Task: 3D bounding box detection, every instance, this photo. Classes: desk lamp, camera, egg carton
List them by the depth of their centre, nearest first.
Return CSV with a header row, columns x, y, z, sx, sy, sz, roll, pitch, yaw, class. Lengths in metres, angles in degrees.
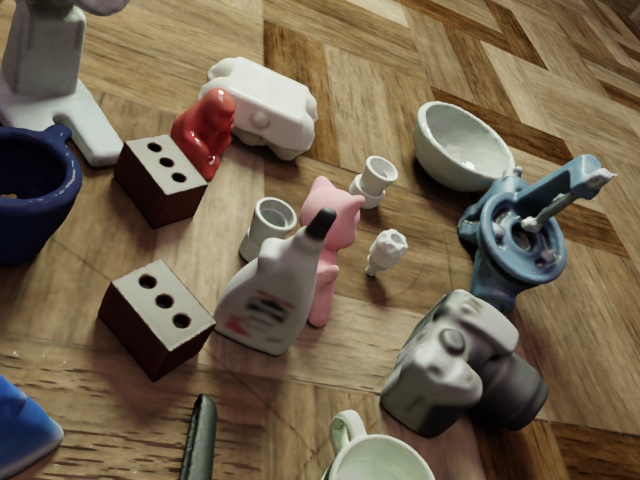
x,y,z,sx,sy,sz,roll,pitch,yaw,class
-0.246,-0.209,0.537,0.118,0.213,0.203,-20,63,-43,desk lamp
0.153,0.128,0.559,0.137,0.100,0.143,38,41,5,camera
-0.075,-0.164,0.717,0.150,0.069,0.107,21,42,-15,egg carton

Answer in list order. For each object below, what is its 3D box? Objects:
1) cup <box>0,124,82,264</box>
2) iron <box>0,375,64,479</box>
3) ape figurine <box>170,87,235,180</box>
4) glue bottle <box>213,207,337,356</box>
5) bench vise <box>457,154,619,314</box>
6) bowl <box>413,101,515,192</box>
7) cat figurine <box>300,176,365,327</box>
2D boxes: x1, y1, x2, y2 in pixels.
x,y,z,sx,sy,sz,roll,pitch,yaw,class
-0.241,-0.036,0.464,0.092,0.095,0.118,25,41,-10,cup
-0.267,0.079,0.300,0.259,0.141,0.118,8,47,-27,iron
-0.122,-0.126,0.631,0.076,0.092,0.078,46,42,14,ape figurine
-0.030,0.031,0.477,0.078,0.173,0.037,22,42,-13,glue bottle
0.246,-0.042,0.694,0.122,0.219,0.207,13,45,-23,bench vise
0.202,-0.127,0.858,0.168,0.074,0.167,18,43,-18,bowl
0.005,0.002,0.571,0.067,0.117,0.128,20,42,-15,cat figurine
